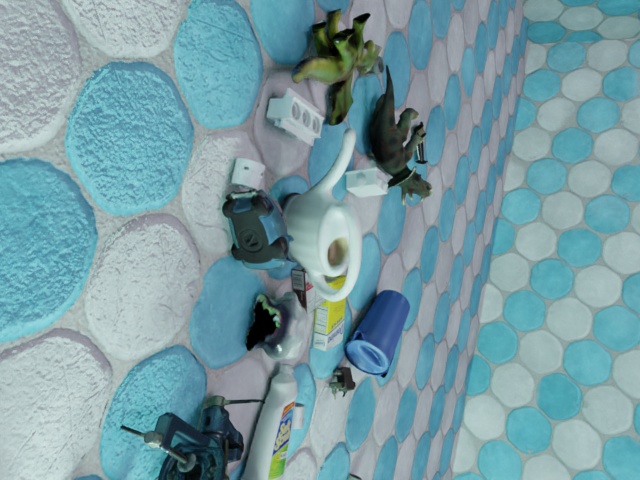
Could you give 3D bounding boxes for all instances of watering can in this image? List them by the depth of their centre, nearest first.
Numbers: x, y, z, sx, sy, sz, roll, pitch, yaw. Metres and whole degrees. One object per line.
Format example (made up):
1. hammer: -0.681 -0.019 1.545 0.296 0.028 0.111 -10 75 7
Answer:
1. watering can: 0.003 -0.052 1.039 0.104 0.225 0.344 -9 105 -40

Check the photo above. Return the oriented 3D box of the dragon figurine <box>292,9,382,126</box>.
1. dragon figurine: 0.044 -0.369 1.165 0.419 0.122 0.237 -56 149 -37

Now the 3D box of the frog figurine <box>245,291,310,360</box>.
1. frog figurine: -0.062 0.179 1.077 0.158 0.121 0.139 17 63 -48
